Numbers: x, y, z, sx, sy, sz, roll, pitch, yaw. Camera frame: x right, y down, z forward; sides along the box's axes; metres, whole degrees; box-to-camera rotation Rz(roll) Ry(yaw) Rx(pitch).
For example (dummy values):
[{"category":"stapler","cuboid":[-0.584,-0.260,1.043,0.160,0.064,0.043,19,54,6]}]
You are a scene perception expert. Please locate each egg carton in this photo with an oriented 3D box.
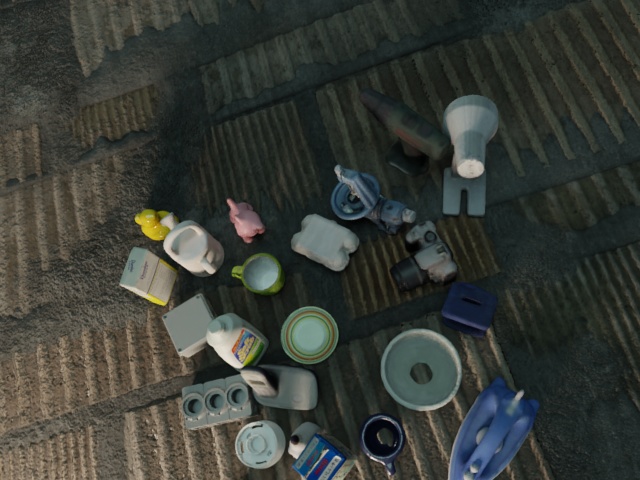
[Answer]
[{"category":"egg carton","cuboid":[0.012,0.005,1.343,0.150,0.069,0.107,25,77,18]}]

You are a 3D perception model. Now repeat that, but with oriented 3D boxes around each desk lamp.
[{"category":"desk lamp","cuboid":[0.331,-0.183,1.273,0.117,0.214,0.203,1,71,11]}]

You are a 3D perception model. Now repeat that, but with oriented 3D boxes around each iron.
[{"category":"iron","cuboid":[0.324,0.393,1.104,0.118,0.142,0.258,31,78,19]}]

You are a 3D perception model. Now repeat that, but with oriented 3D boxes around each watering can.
[{"category":"watering can","cuboid":[-0.308,0.009,1.334,0.172,0.194,0.101,23,76,18]}]

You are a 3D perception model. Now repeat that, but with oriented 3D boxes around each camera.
[{"category":"camera","cuboid":[0.218,0.044,1.273,0.137,0.101,0.143,-27,68,0]}]

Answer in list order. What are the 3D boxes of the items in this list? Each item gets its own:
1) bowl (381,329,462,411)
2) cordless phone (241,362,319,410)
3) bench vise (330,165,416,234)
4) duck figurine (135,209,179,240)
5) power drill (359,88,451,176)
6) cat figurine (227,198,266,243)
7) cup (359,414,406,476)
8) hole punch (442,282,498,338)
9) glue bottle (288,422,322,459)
[{"category":"bowl","cuboid":[0.212,0.275,1.204,0.167,0.075,0.167,-3,70,9]},{"category":"cordless phone","cuboid":[-0.083,0.298,1.191,0.147,0.185,0.094,0,70,11]},{"category":"bench vise","cuboid":[0.113,-0.104,1.282,0.207,0.220,0.121,3,71,12]},{"category":"duck figurine","cuboid":[-0.411,-0.047,1.432,0.104,0.086,0.077,4,71,12]},{"category":"power drill","cuboid":[0.193,-0.239,1.322,0.229,0.209,0.076,33,79,20]},{"category":"cat figurine","cuboid":[-0.181,-0.051,1.373,0.067,0.118,0.127,-38,68,-4]},{"category":"cup","cuboid":[0.133,0.413,1.158,0.091,0.095,0.117,-17,68,4]},{"category":"hole punch","cuboid":[0.317,0.143,1.224,0.108,0.091,0.101,18,74,16]},{"category":"glue bottle","cuboid":[-0.037,0.405,1.150,0.037,0.173,0.078,18,75,17]}]
